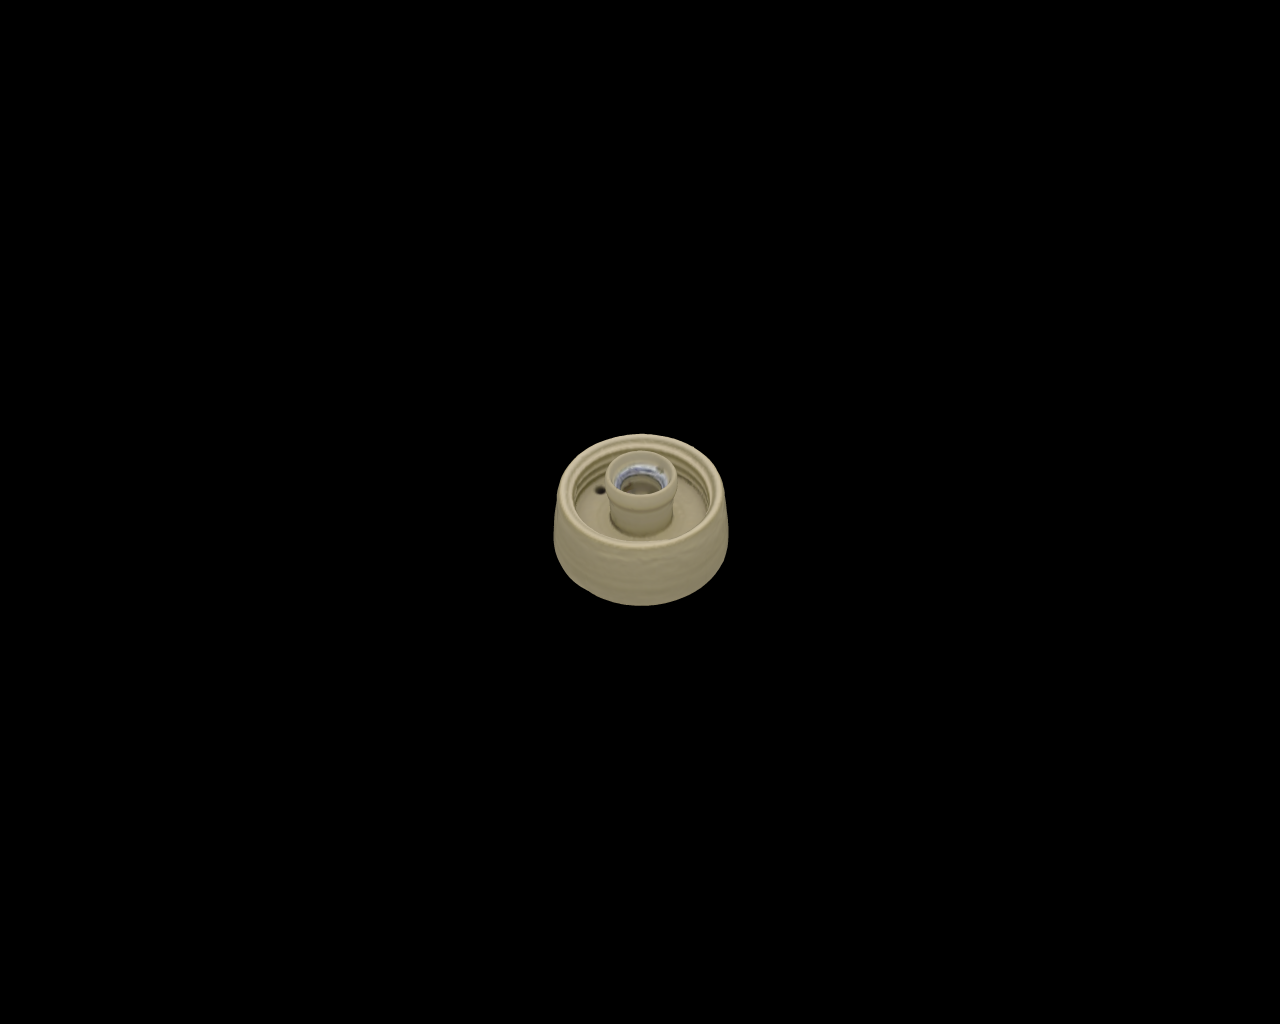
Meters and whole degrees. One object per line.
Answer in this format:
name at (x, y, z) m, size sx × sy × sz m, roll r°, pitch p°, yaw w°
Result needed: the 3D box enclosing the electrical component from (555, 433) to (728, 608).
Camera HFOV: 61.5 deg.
electrical component at (0.001, -0.003, 0.650) m, size 0.108 × 0.108 × 0.060 m, roll 0°, pitch -44°, yaw 0°
